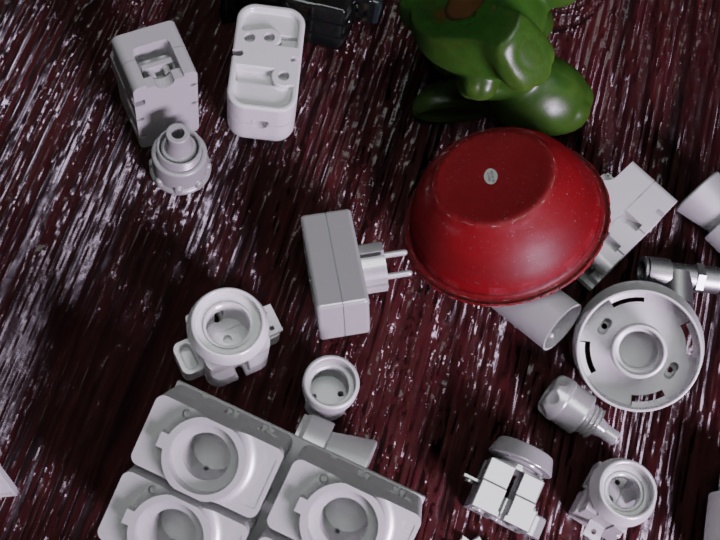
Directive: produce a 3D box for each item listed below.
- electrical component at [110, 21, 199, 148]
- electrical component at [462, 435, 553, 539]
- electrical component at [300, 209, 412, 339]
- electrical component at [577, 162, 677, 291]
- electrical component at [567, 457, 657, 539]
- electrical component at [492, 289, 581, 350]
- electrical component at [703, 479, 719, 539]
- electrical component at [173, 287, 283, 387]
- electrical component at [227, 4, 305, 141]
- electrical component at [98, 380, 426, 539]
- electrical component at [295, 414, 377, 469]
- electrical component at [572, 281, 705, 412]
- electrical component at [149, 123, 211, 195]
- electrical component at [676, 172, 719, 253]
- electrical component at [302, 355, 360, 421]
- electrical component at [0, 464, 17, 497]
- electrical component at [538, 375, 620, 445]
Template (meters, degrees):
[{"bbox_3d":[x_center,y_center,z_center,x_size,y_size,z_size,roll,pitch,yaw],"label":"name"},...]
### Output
[{"bbox_3d":[-0.157,-0.145,0.825,0.050,0.089,0.055,-21,72,-15],"label":"electrical component"},{"bbox_3d":[0.107,0.152,0.765,0.066,0.048,0.055,26,75,3],"label":"electrical component"},{"bbox_3d":[0.000,0.000,0.799,0.076,0.047,0.083,-9,57,-4],"label":"electrical component"},{"bbox_3d":[0.195,-0.037,0.850,0.056,0.050,0.089,44,69,11],"label":"electrical component"},{"bbox_3d":[0.181,0.161,0.764,0.048,0.055,0.066,32,68,6],"label":"electrical component"},{"bbox_3d":[0.123,0.019,0.819,0.043,0.043,0.081,-40,63,-20],"label":"electrical component"},{"bbox_3d":[0.273,0.176,0.777,0.043,0.043,0.081,15,67,-1],"label":"electrical component"},{"bbox_3d":[-0.095,0.046,0.774,0.078,0.057,0.058,-23,73,-16],"label":"electrical component"},{"bbox_3d":[-0.075,-0.154,0.857,0.054,0.059,0.095,6,68,-5],"label":"electrical component"},{"bbox_3d":[-0.064,0.163,0.706,0.186,0.060,0.105,25,94,3],"label":"electrical component"},{"bbox_3d":[-0.021,0.130,0.756,0.055,0.045,0.045,23,67,3],"label":"electrical component"},{"bbox_3d":[0.209,0.058,0.807,0.099,0.064,0.099,0,90,13],"label":"electrical component"},{"bbox_3d":[-0.138,-0.089,0.820,0.048,0.062,0.048,3,67,-6],"label":"electrical component"},{"bbox_3d":[0.291,-0.045,0.869,0.045,0.045,0.055,-38,78,-19],"label":"electrical component"},{"bbox_3d":[-0.023,0.087,0.773,0.040,0.046,0.040,3,68,-6],"label":"electrical component"},{"bbox_3d":[-0.270,0.119,0.686,0.079,0.121,0.063,-4,66,-9],"label":"electrical component"},{"bbox_3d":[0.164,0.107,0.796,0.061,0.035,0.035,36,68,4],"label":"electrical component"}]
